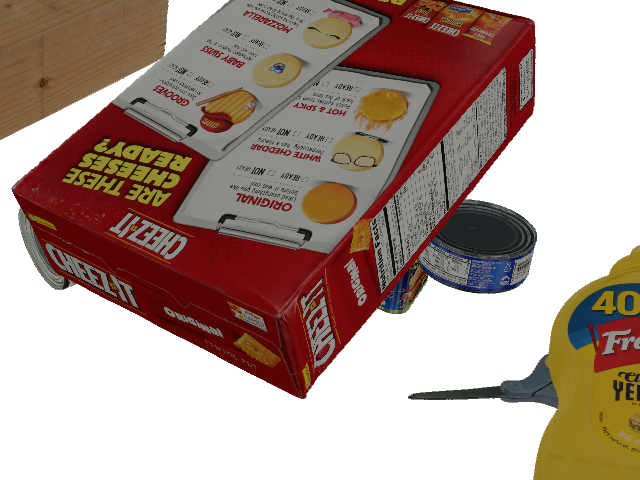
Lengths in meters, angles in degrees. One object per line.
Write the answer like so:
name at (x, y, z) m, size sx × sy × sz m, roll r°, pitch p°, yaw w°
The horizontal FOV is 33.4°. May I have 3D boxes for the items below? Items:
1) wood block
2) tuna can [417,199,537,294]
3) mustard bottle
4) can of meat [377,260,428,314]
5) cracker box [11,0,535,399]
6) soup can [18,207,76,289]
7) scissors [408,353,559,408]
wood block at (-0.233, -0.178, 0.924) m, size 0.090 × 0.091 × 0.205 m, roll 30°, pitch 42°, yaw 21°
tuna can at (0.114, 0.004, 0.789) m, size 0.086 × 0.034 × 0.086 m, roll 5°, pitch 29°, yaw -3°
mustard bottle at (0.164, 0.070, 0.544) m, size 0.096 × 0.058 × 0.191 m, roll 7°, pitch 41°, yaw 13°
can of meat at (0.089, 0.021, 1.177) m, size 0.057 × 0.084 × 0.102 m, roll 18°, pitch 33°, yaw 18°
cracker box at (-0.015, -0.044, 0.532) m, size 0.164 × 0.072 × 0.213 m, roll 22°, pitch 56°, yaw 30°
soup can at (-0.157, -0.014, 0.771) m, size 0.102 × 0.068 × 0.069 m, roll -26°, pitch 14°, yaw -30°
scissors at (0.172, 0.122, 0.941) m, size 0.201 × 0.016 × 0.096 m, roll 7°, pitch 27°, yaw -5°
